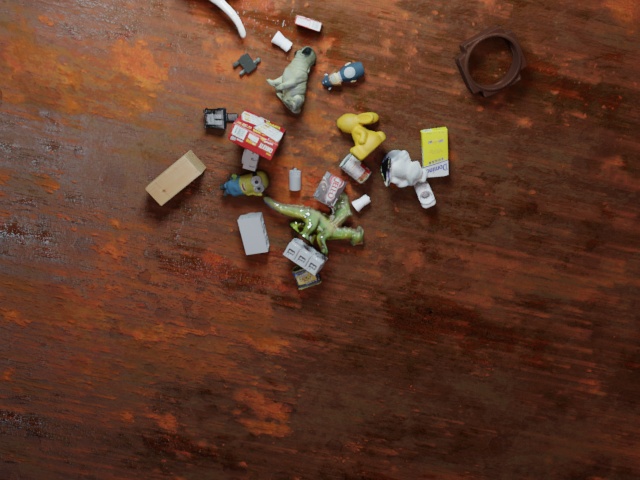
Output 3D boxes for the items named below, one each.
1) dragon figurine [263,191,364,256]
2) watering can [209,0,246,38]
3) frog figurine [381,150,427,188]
[{"bbox_3d":[0.006,-0.100,1.980,0.408,0.123,0.243,43,90,-12],"label":"dragon figurine"},{"bbox_3d":[-0.344,-0.839,1.674,0.224,0.106,0.342,1,112,3],"label":"watering can"},{"bbox_3d":[0.309,-0.260,1.886,0.159,0.123,0.136,-3,99,-12],"label":"frog figurine"}]
